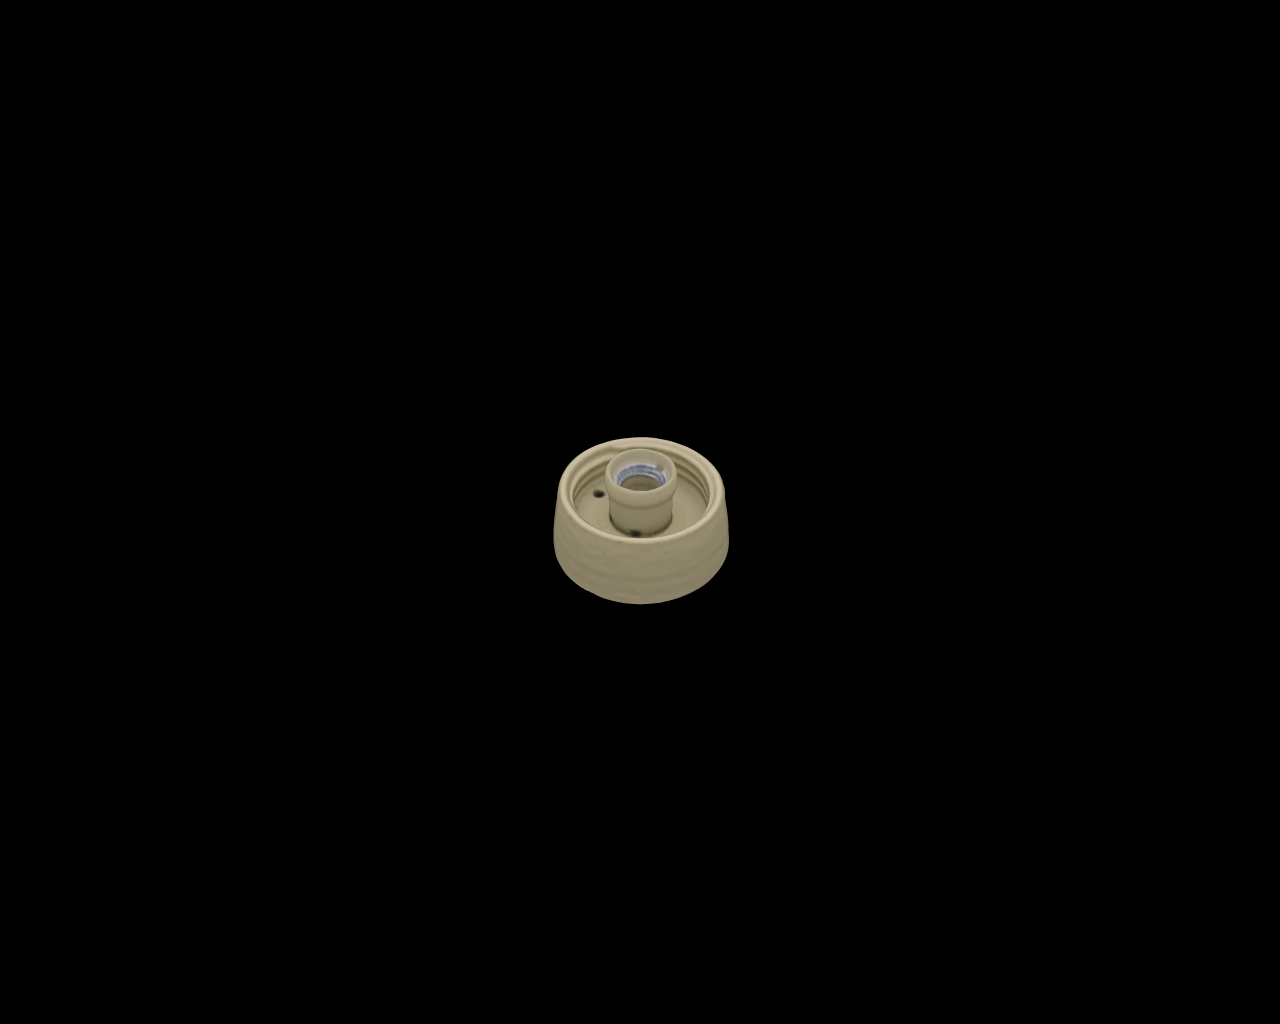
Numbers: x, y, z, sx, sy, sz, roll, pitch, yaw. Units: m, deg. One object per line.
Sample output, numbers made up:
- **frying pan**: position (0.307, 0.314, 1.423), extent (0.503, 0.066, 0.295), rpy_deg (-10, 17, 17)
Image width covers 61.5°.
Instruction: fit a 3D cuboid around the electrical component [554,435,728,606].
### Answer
- **electrical component**: position (0.001, -0.003, 0.650), extent (0.108, 0.060, 0.108), rpy_deg (0, 42, 0)
